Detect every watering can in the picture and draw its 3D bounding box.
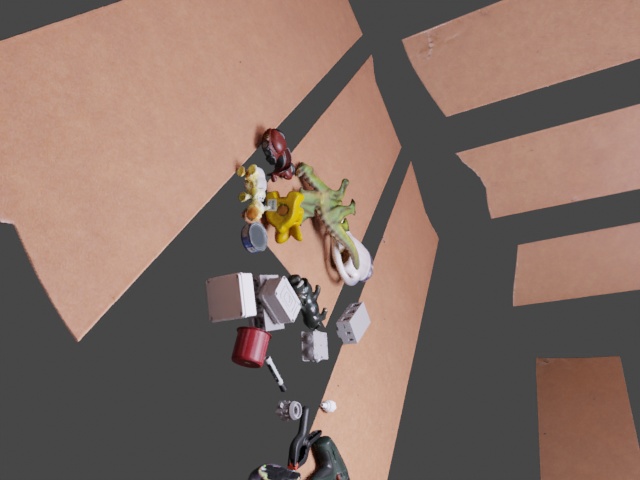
[{"bbox_3d":[0.106,0.020,1.928,0.221,0.103,0.355,38,38,-48],"label":"watering can"}]

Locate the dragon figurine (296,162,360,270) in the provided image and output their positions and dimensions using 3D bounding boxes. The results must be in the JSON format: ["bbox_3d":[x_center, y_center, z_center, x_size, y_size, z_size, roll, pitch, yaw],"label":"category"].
[{"bbox_3d":[0.005,-0.089,1.777,0.243,0.120,0.416,-2,69,-31],"label":"dragon figurine"}]

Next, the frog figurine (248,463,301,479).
[{"bbox_3d":[-0.131,0.635,1.252,0.158,0.123,0.138,-70,165,12],"label":"frog figurine"}]
